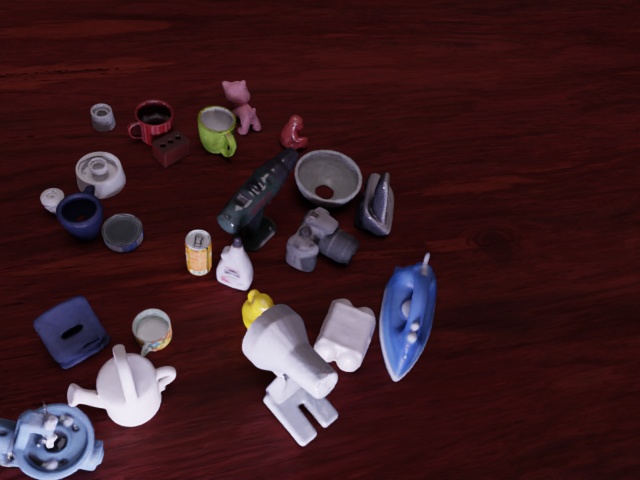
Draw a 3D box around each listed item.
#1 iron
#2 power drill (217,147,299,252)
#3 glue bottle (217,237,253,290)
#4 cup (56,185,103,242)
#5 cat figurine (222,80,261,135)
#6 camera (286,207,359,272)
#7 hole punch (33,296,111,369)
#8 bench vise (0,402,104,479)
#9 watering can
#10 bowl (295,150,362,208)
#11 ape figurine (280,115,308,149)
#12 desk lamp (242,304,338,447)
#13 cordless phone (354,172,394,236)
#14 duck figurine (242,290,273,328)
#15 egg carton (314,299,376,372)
[{"bbox_3d":[0.195,0.155,1.206,0.118,0.141,0.258,15,55,0],"label":"iron"},{"bbox_3d":[-0.134,-0.076,1.258,0.075,0.208,0.230,34,57,13],"label":"power drill"},{"bbox_3d":[-0.175,0.043,1.191,0.078,0.173,0.037,16,55,1],"label":"glue bottle"},{"bbox_3d":[-0.508,-0.052,1.239,0.091,0.095,0.118,10,55,-4],"label":"cup"},{"bbox_3d":[-0.203,-0.358,1.489,0.067,0.118,0.127,-27,65,-25],"label":"cat figurine"},{"bbox_3d":[0.012,0.005,1.297,0.136,0.101,0.143,29,56,9],"label":"camera"},{"bbox_3d":[-0.471,0.175,1.095,0.109,0.091,0.101,-33,68,-28],"label":"hole punch"},{"bbox_3d":[-0.469,0.324,0.917,0.208,0.220,0.121,-5,57,-14],"label":"bench vise"},{"bbox_3d":[-0.344,0.255,1.003,0.173,0.194,0.100,-35,68,-28],"label":"watering can"},{"bbox_3d":[0.017,-0.138,1.410,0.167,0.075,0.167,5,56,-7],"label":"bowl"},{"bbox_3d":[-0.065,-0.283,1.481,0.076,0.092,0.077,-7,58,-15],"label":"ape figurine"},{"bbox_3d":[-0.045,0.244,1.056,0.118,0.213,0.203,-34,68,-28],"label":"desk lamp"},{"bbox_3d":[0.146,-0.113,1.350,0.094,0.185,0.147,11,55,-3],"label":"cordless phone"},{"bbox_3d":[-0.117,0.148,1.184,0.078,0.086,0.104,-29,66,-26],"label":"duck figurine"},{"bbox_3d":[0.054,0.197,1.194,0.107,0.069,0.150,21,55,4],"label":"egg carton"}]
